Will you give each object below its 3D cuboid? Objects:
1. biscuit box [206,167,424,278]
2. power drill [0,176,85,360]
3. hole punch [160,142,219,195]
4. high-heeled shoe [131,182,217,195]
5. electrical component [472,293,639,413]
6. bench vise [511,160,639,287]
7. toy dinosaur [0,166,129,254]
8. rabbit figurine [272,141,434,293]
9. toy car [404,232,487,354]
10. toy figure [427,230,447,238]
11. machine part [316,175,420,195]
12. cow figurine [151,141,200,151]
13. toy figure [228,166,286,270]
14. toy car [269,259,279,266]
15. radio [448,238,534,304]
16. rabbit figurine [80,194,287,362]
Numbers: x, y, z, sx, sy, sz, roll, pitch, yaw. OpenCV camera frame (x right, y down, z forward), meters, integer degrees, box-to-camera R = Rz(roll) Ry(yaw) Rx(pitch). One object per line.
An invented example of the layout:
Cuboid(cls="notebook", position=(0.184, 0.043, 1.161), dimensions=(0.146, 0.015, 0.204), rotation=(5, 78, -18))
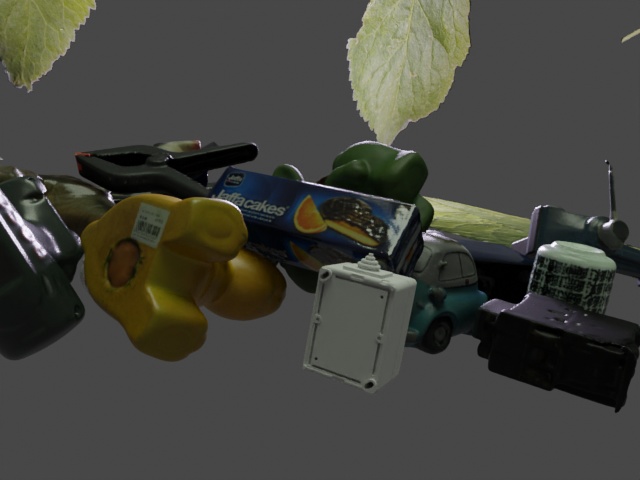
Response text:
Cuboid(cls="biscuit box", position=(-0.012, -0.012, 0.491), dimensions=(0.203, 0.063, 0.059), rotation=(14, -32, 27))
Cuboid(cls="power drill", position=(-0.253, -0.026, 0.402), dimensions=(0.086, 0.232, 0.207), rotation=(-35, 6, -20))
Cuboid(cls="hole punch", position=(-0.175, -0.072, 0.770), dimensions=(0.116, 0.092, 0.142), rotation=(-29, 27, -6))
Cuboid(cls="high-heeled shoe", position=(-0.214, -0.069, 0.886), dimensions=(0.145, 0.086, 0.249), rotation=(32, 37, 25))
Cuboid(cls="electrical component", position=(0.209, 0.091, 0.482), dimensions=(0.134, 0.058, 0.115), rotation=(15, 10, 31))
Cuboid(cls="bench vise", position=(0.383, 0.021, 0.731), dimensions=(0.241, 0.129, 0.223), rotation=(16, -26, -6))
Cuboid(cls="toy dinosaur", position=(-0.298, -0.030, 0.626), dimensions=(0.472, 0.105, 0.198), rotation=(20, 11, 31))
Cuboid(cls="rabbit figurine", position=(0.016, -0.028, 0.576), dimensions=(0.159, 0.170, 0.121), rotation=(34, -19, 27))
Cuboid(cls="toy car", position=(0.107, 0.044, 0.534), dimensions=(0.161, 0.102, 0.109), rotation=(-3, 16, -40))
Cuboid(cls="toy figure", position=(0.150, 0.014, 0.864), dimensions=(0.154, 0.064, 0.058), rotation=(-8, 57, -45))
Cuboid(cls="machine part", position=(0.072, -0.049, 0.845), dimensions=(0.179, 0.056, 0.179), rotation=(1, -18, 0))
Cuboid(cls="cow figurine", position=(-0.278, -0.100, 0.940), dimensions=(0.127, 0.085, 0.195), rotation=(1, -22, -21))
Cuboid(cls="toy figure", position=(-0.059, -0.019, 0.693), dimensions=(0.180, 0.089, 0.082), rotation=(29, -17, -4))
Cuboid(cls="toy car", position=(-0.118, -0.005, 0.642), dimensions=(0.053, 0.089, 0.202), rotation=(-23, 27, -36))
Cuboid(cls="radio", position=(0.151, 0.039, 0.690), dimensions=(0.230, 0.073, 0.131), rotation=(5, 11, -7))
Cuboid(cls="rabbit figurine", position=(-0.108, 0.035, 0.465), dimensions=(0.163, 0.122, 0.173), rotation=(4, -9, 38))
